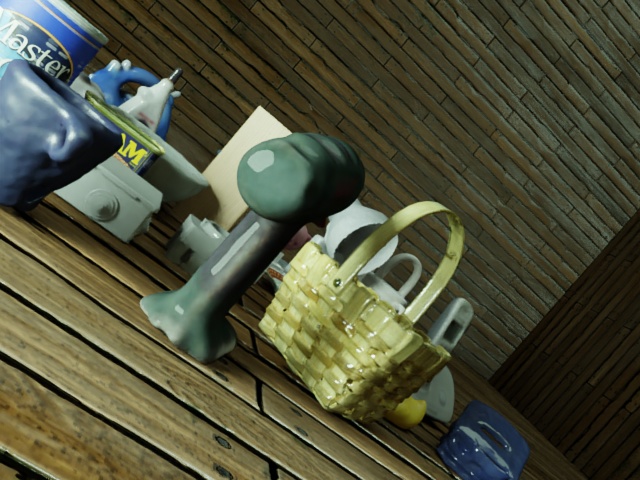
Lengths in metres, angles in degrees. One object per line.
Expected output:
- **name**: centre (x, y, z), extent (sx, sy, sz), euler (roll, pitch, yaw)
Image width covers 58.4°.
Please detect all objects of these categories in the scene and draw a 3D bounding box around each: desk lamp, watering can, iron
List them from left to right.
- **iron**: centre (-0.354, -0.261, 1.051), extent (0.118, 0.141, 0.259), euler (41, 3, 15)
- **desk lamp**: centre (0.009, 0.004, 1.016), extent (0.118, 0.213, 0.202), euler (38, 4, -46)
- **watering can**: centre (0.117, 0.102, 1.121), extent (0.172, 0.194, 0.101), euler (42, 3, 33)

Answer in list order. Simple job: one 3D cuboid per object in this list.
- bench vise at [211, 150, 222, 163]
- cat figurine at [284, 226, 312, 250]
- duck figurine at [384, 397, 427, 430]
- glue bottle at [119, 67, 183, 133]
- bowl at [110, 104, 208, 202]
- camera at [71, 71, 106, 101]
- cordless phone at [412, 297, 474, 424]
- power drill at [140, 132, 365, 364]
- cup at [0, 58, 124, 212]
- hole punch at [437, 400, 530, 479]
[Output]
- **bench vise**: centre (-0.158, -0.155, 1.201), extent (0.122, 0.219, 0.207), euler (40, 3, -15)
- **cat figurine**: centre (-0.081, -0.018, 1.150), extent (0.128, 0.117, 0.067), euler (40, 3, 2)
- **duck figurine**: centre (0.105, 0.185, 0.742), extent (0.105, 0.086, 0.077), euler (40, 3, -9)
- **glue bottle**: centre (-0.281, -0.212, 0.927), extent (0.037, 0.173, 0.078), euler (42, 3, 34)
- **bowl**: centre (-0.240, -0.104, 0.786), extent (0.167, 0.074, 0.167), euler (40, 3, -2)
- **camera**: centre (-0.346, -0.208, 0.723), extent (0.144, 0.100, 0.136), euler (39, 3, -35)
- **cordless phone**: centre (0.195, 0.188, 0.901), extent (0.148, 0.185, 0.093), euler (38, 3, -42)
- **power drill**: centre (-0.043, -0.004, 0.478), extent (0.075, 0.208, 0.230), euler (41, 3, 6)
- **cup**: centre (-0.202, -0.062, 0.411), extent (0.092, 0.095, 0.117), euler (38, 4, -42)
- **hole punch**: centre (0.223, 0.281, 0.768), extent (0.108, 0.091, 0.101), euler (41, 3, 17)
